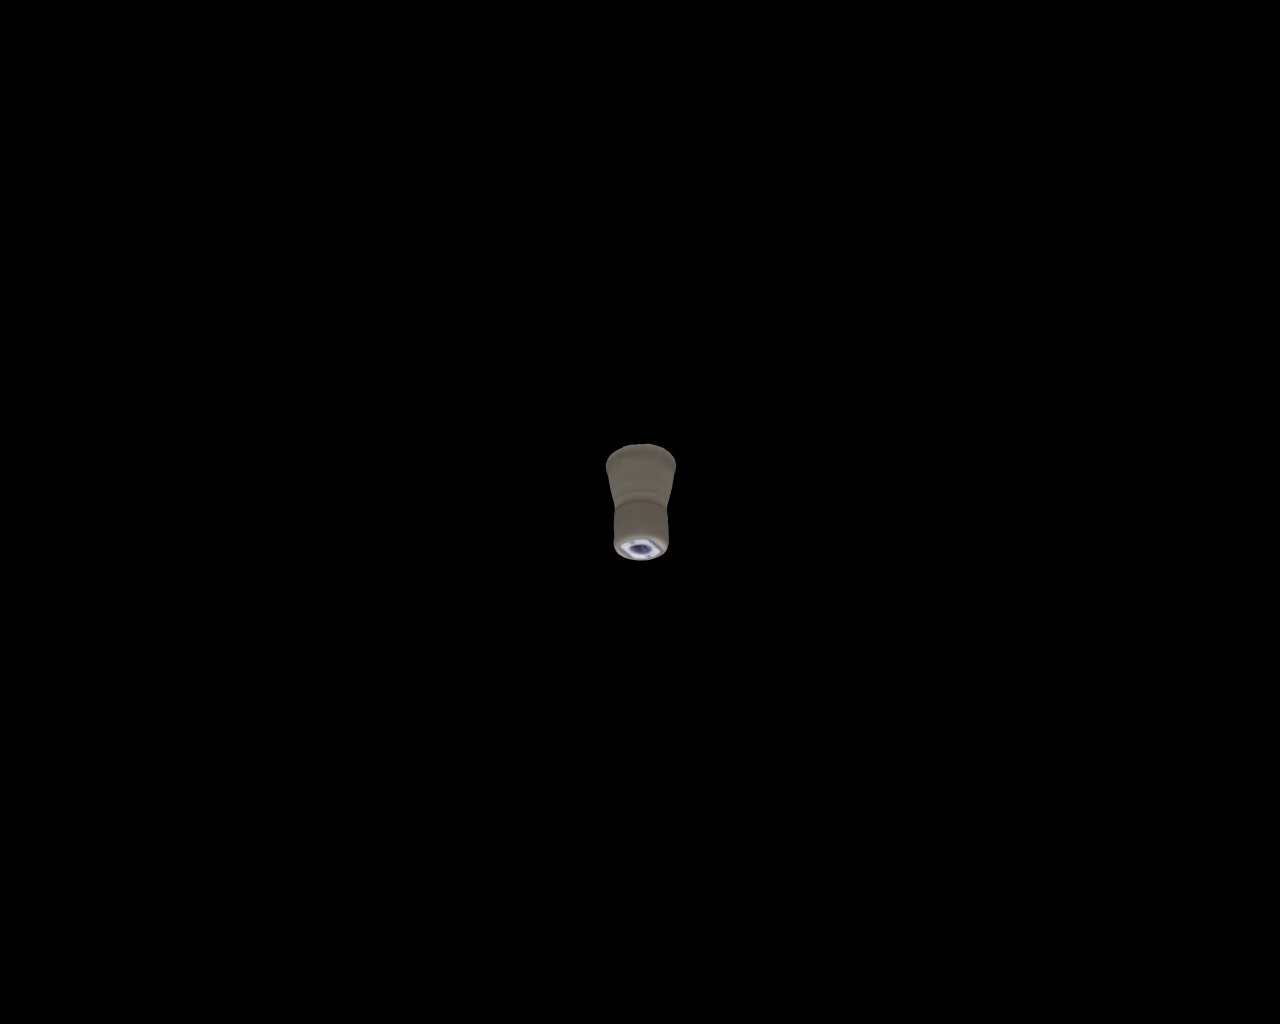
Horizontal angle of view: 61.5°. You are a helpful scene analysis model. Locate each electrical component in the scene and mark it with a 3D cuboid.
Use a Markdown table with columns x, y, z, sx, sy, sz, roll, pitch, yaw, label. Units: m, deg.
| x | y | z | sx | sy | sz | roll | pitch | yaw | label |
| --- | --- | --- | --- | --- | --- | --- | --- | --- | --- |
| 0.001 | -0.003 | 0.650 | 0.044 | 0.065 | 0.044 | 0 | -31 | 0 | electrical component |
